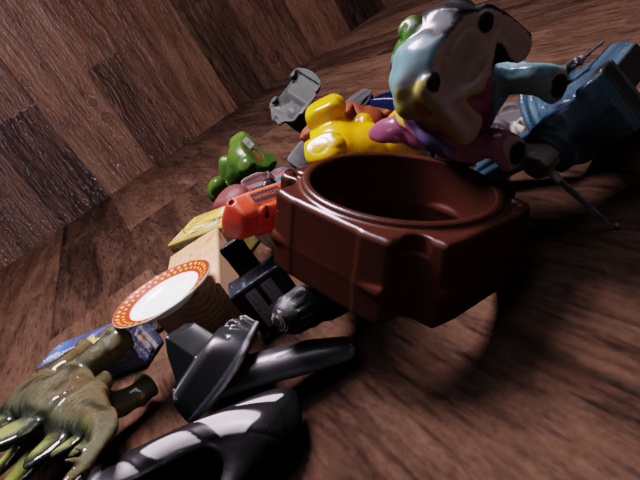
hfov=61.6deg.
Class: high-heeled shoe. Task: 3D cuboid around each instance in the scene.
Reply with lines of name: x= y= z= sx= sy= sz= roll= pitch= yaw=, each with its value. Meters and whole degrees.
high-heeled shoe: x=-0.134 y=0.194 z=0.494 sx=0.249 sy=0.086 sz=0.145 roll=-11 pitch=28 yaw=33

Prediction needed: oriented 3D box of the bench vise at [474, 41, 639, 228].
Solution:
bench vise: x=0.245 y=-0.112 z=0.585 sx=0.223 sy=0.129 sz=0.240 roll=-56 pitch=10 yaw=-26

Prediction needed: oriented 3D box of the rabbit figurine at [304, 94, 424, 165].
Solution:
rabbit figurine: x=0.079 y=-0.125 z=0.744 sx=0.173 sy=0.162 sz=0.122 roll=-19 pitch=39 yaw=16

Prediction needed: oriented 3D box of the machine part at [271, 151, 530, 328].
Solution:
machine part: x=0.073 y=-0.017 z=0.506 sx=0.201 sy=0.087 sz=0.201 roll=-22 pitch=36 yaw=-38

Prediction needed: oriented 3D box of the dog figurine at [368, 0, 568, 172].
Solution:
dog figurine: x=0.107 y=-0.142 z=0.531 sx=0.219 sy=0.191 sz=0.108 roll=25 pitch=89 yaw=60

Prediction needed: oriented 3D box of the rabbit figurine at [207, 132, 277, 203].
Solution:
rabbit figurine: x=-0.196 y=-0.136 z=1.242 sx=0.170 sy=0.121 sz=0.159 roll=-43 pitch=24 yaw=25

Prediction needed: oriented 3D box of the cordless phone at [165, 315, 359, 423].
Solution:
cordless phone: x=-0.055 y=0.117 z=0.562 sx=0.184 sy=0.088 sz=0.146 roll=-12 pitch=-1 yaw=-1

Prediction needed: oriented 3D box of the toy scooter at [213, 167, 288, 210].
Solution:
toy scooter: x=-0.123 y=-0.084 z=1.052 sx=0.184 sy=0.075 sz=0.135 roll=-30 pitch=23 yaw=-6

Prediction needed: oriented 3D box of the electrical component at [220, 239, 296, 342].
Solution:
electrical component: x=-0.071 y=0.053 z=0.644 sx=0.075 sy=0.119 sz=0.048 roll=-31 pitch=20 yaw=-3

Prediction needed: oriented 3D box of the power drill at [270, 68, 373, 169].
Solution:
power drill: x=0.000 y=-0.251 z=1.065 sx=0.086 sy=0.207 sz=0.232 roll=40 pitch=93 yaw=23

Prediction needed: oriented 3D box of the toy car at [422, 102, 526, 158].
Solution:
toy car: x=0.212 y=-0.143 z=0.759 sx=0.202 sy=0.056 sz=0.073 roll=-5 pitch=28 yaw=46

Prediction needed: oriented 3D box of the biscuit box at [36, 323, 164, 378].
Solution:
biscuit box: x=-0.337 y=0.174 z=0.814 sx=0.203 sy=0.062 sz=0.059 roll=-22 pitch=23 yaw=24

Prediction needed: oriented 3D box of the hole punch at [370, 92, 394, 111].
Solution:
hole punch: x=0.157 y=-0.216 z=0.905 sx=0.116 sy=0.092 sz=0.142 roll=-10 pitch=11 yaw=38

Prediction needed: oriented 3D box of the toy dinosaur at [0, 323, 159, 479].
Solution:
toy dinosaur: x=-0.288 y=0.192 z=0.602 sx=0.198 sy=0.105 sz=0.471 roll=-38 pitch=10 yaw=-39

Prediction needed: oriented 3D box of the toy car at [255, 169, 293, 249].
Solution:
toy car: x=-0.062 y=-0.041 z=0.851 sx=0.103 sy=0.109 sz=0.162 roll=-42 pitch=9 yaw=23

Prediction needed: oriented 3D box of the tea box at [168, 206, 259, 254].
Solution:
tea box: x=-0.183 y=-0.011 z=0.983 sx=0.170 sy=0.068 sz=0.098 roll=-16 pitch=27 yaw=37

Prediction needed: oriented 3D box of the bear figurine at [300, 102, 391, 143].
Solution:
bear figurine: x=0.063 y=-0.214 z=1.006 sx=0.120 sy=0.131 sz=0.196 roll=-21 pitch=31 yaw=35
